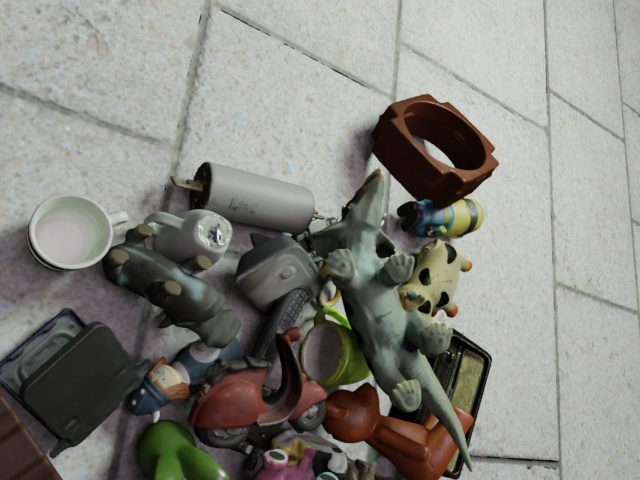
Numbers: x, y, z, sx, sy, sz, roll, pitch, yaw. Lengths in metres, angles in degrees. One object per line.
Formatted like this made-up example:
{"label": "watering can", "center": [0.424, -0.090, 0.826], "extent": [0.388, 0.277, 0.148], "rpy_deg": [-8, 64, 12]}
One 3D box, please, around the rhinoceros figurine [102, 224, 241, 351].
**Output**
{"label": "rhinoceros figurine", "center": [-0.183, 0.066, 0.660], "extent": [0.190, 0.112, 0.073], "rpy_deg": [34, 42, -4]}

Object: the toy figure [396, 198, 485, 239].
{"label": "toy figure", "center": [0.231, -0.042, 1.008], "extent": [0.180, 0.089, 0.082], "rpy_deg": [4, 84, -38]}

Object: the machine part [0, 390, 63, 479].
{"label": "machine part", "center": [-0.305, 0.196, 0.510], "extent": [0.056, 0.179, 0.179], "rpy_deg": [-34, 100, -34]}

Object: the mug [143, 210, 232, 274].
{"label": "mug", "center": [-0.168, -0.007, 0.697], "extent": [0.109, 0.107, 0.081], "rpy_deg": [37, 58, -26]}

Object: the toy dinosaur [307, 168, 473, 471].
{"label": "toy dinosaur", "center": [0.090, 0.108, 0.752], "extent": [0.131, 0.192, 0.404], "rpy_deg": [-19, 88, -2]}

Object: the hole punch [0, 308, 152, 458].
{"label": "hole punch", "center": [-0.280, 0.151, 0.602], "extent": [0.142, 0.092, 0.115], "rpy_deg": [-49, 136, -36]}

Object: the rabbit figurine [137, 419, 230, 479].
{"label": "rabbit figurine", "center": [-0.168, 0.290, 0.613], "extent": [0.121, 0.159, 0.170], "rpy_deg": [-15, 73, -28]}

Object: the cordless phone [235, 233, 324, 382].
{"label": "cordless phone", "center": [-0.075, 0.096, 0.732], "extent": [0.184, 0.089, 0.146], "rpy_deg": [-66, 153, -23]}

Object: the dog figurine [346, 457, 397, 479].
{"label": "dog figurine", "center": [0.065, 0.425, 0.753], "extent": [0.172, 0.121, 0.190], "rpy_deg": [23, 67, 3]}

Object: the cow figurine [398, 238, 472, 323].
{"label": "cow figurine", "center": [0.189, 0.084, 0.950], "extent": [0.127, 0.086, 0.195], "rpy_deg": [43, 60, -27]}

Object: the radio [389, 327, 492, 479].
{"label": "radio", "center": [0.204, 0.269, 0.921], "extent": [0.131, 0.073, 0.229], "rpy_deg": [39, 59, -22]}

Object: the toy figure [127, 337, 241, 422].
{"label": "toy figure", "center": [-0.173, 0.167, 0.682], "extent": [0.154, 0.064, 0.057], "rpy_deg": [-27, 116, -42]}

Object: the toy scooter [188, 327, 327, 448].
{"label": "toy scooter", "center": [-0.073, 0.178, 0.674], "extent": [0.184, 0.075, 0.135], "rpy_deg": [0, 97, -27]}

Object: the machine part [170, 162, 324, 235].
{"label": "machine part", "center": [-0.096, -0.058, 0.780], "extent": [0.243, 0.079, 0.079], "rpy_deg": [12, 72, -35]}

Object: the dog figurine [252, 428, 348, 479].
{"label": "dog figurine", "center": [-0.052, 0.374, 0.690], "extent": [0.109, 0.191, 0.219], "rpy_deg": [21, 90, 11]}

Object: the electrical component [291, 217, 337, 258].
{"label": "electrical component", "center": [-0.002, -0.003, 0.870], "extent": [0.094, 0.021, 0.063], "rpy_deg": [-27, 95, -38]}

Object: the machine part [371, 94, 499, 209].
{"label": "machine part", "center": [0.207, -0.163, 0.980], "extent": [0.201, 0.087, 0.201], "rpy_deg": [-27, 71, -41]}

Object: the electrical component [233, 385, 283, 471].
{"label": "electrical component", "center": [-0.087, 0.249, 0.731], "extent": [0.078, 0.045, 0.102], "rpy_deg": [47, 57, -16]}

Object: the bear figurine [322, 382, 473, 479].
{"label": "bear figurine", "center": [0.096, 0.258, 0.778], "extent": [0.196, 0.120, 0.132], "rpy_deg": [33, 67, 8]}
